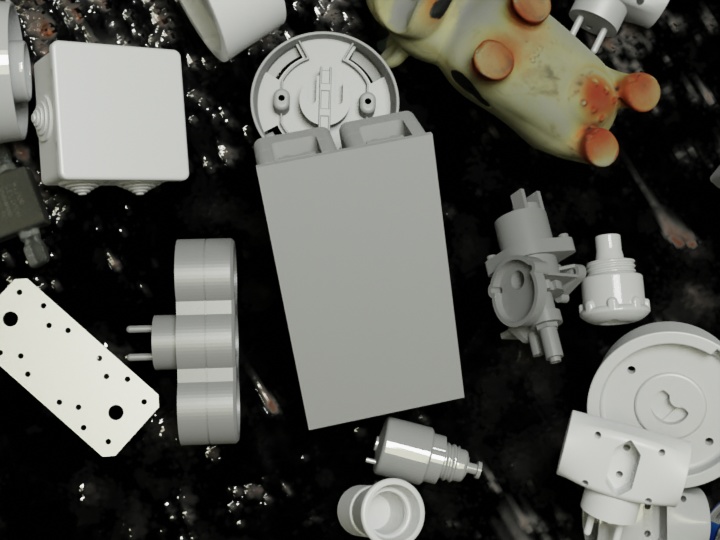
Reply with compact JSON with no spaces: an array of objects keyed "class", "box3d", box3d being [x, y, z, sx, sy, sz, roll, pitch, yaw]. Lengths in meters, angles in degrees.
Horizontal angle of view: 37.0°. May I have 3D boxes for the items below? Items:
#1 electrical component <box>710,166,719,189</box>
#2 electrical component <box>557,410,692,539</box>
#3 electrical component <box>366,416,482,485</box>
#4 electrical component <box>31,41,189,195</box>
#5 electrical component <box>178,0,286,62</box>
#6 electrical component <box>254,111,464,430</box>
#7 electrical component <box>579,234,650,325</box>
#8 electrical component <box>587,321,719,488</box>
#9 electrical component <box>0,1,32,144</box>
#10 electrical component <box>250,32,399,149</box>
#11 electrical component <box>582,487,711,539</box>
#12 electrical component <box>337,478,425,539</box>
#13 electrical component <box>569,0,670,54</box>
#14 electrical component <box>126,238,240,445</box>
[{"class":"electrical component","box3d":[0.285,-0.040,0.756,0.083,0.047,0.075,40,86,-1]},{"class":"electrical component","box3d":[0.166,0.138,0.697,0.077,0.043,0.079,14,101,11]},{"class":"electrical component","box3d":[0.044,0.127,0.735,0.078,0.040,0.040,15,86,-3]},{"class":"electrical component","box3d":[-0.166,-0.100,0.714,0.100,0.048,0.099,-3,87,-34]},{"class":"electrical component","box3d":[-0.089,-0.200,0.714,0.060,0.108,0.108,-30,89,-11]},{"class":"electrical component","box3d":[0.000,0.000,0.696,0.105,0.060,0.186,-11,116,-4]},{"class":"electrical component","box3d":[0.175,0.006,0.749,0.048,0.048,0.062,-2,80,-4]},{"class":"electrical component","box3d":[0.211,0.087,0.733,0.108,0.060,0.108,3,102,13]},{"class":"electrical component","box3d":[-0.250,-0.128,0.705,0.064,0.099,0.099,-4,87,-10]},{"class":"electrical component","box3d":[-0.024,-0.112,0.732,0.099,0.064,0.099,0,87,-4]},{"class":"electrical component","box3d":[0.196,0.189,0.739,0.077,0.043,0.079,1,86,-3]},{"class":"electrical component","box3d":[0.010,0.161,0.718,0.044,0.065,0.044,4,78,-20]},{"class":"electrical component","box3d":[0.173,-0.191,0.759,0.077,0.044,0.079,27,86,-2]},{"class":"electrical component","box3d":[-0.120,0.048,0.723,0.074,0.052,0.138,-1,87,-3]}]
